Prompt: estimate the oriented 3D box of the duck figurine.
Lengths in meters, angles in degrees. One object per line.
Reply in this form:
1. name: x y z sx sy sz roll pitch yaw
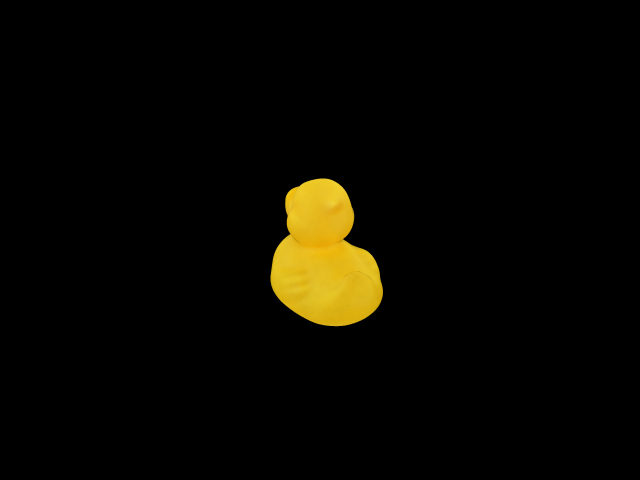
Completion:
1. duck figurine: 0.004 0.001 0.400 0.078 0.086 0.104 -16 37 -22
